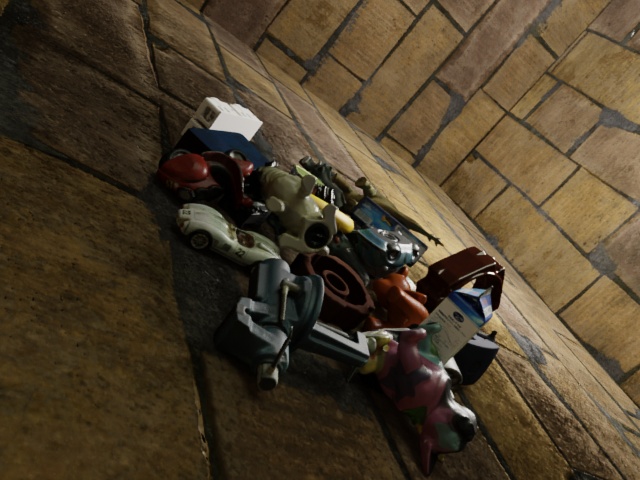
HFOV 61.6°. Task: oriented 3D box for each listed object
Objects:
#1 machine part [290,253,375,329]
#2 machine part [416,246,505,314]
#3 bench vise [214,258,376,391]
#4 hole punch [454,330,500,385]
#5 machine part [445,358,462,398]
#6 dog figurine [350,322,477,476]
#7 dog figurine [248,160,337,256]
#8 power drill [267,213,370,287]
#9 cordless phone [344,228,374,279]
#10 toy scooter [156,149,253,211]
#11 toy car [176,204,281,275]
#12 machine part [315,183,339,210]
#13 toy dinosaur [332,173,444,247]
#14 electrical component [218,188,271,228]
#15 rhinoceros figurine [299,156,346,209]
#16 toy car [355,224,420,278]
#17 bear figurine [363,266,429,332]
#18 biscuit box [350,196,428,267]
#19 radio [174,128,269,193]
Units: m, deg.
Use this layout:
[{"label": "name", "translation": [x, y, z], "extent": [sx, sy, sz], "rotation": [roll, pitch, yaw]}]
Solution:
[{"label": "machine part", "translation": [0.020, 0.091, 1.016], "extent": [0.179, 0.056, 0.179], "rotation": [35, 20, -15]}, {"label": "machine part", "translation": [0.325, 0.130, 1.247], "extent": [0.087, 0.201, 0.200], "rotation": [51, -25, 47]}, {"label": "bench vise", "translation": [-0.019, 0.128, 0.753], "extent": [0.240, 0.128, 0.224], "rotation": [26, 21, -20]}, {"label": "hole punch", "translation": [0.303, 0.244, 1.120], "extent": [0.116, 0.142, 0.092], "rotation": [25, 18, -5]}, {"label": "machine part", "translation": [0.221, 0.227, 1.069], "extent": [0.079, 0.079, 0.243], "rotation": [34, 19, -20]}, {"label": "dog figurine", "translation": [0.141, 0.246, 0.845], "extent": [0.108, 0.192, 0.219], "rotation": [10, 70, -62]}, {"label": "dog figurine", "translation": [-0.055, -0.060, 1.025], "extent": [0.191, 0.121, 0.172], "rotation": [-141, -149, -66]}, {"label": "power drill", "translation": [-0.002, -0.003, 1.151], "extent": [0.207, 0.086, 0.232], "rotation": [22, 24, -36]}, {"label": "cordless phone", "translation": [0.093, -0.002, 1.336], "extent": [0.146, 0.088, 0.184], "rotation": [29, 17, -32]}, {"label": "toy scooter", "translation": [-0.190, -0.103, 0.957], "extent": [0.184, 0.075, 0.135], "rotation": [-11, 56, -34]}, {"label": "toy car", "translation": [-0.146, 0.002, 0.888], "extent": [0.201, 0.056, 0.074], "rotation": [31, 21, -30]}, {"label": "machine part", "translation": [0.010, -0.085, 1.262], "extent": [0.084, 0.039, 0.138], "rotation": [26, -17, 8]}, {"label": "toy dinosaur", "translation": [0.149, -0.082, 1.484], "extent": [0.198, 0.105, 0.472], "rotation": [36, -1, -34]}, {"label": "electrical component", "translation": [-0.138, -0.066, 1.071], "extent": [0.075, 0.047, 0.119], "rotation": [46, 18, 12]}, {"label": "rhinoceros figurine", "translation": [-0.004, -0.147, 1.425], "extent": [0.073, 0.112, 0.190], "rotation": [14, 33, -48]}, {"label": "toy car", "translation": [0.142, 0.033, 1.209], "extent": [0.161, 0.102, 0.109], "rotation": [5, 28, -46]}, {"label": "bear figurine", "translation": [0.147, 0.121, 1.102], "extent": [0.132, 0.120, 0.196], "rotation": [28, 20, -25]}, {"label": "biscuit box", "translation": [0.167, -0.020, 1.323], "extent": [0.203, 0.059, 0.062], "rotation": [40, -7, 9]}, {"label": "radio", "translation": [-0.199, -0.169, 1.153], "extent": [0.131, 0.073, 0.229], "rotation": [45, 20, 8]}]
